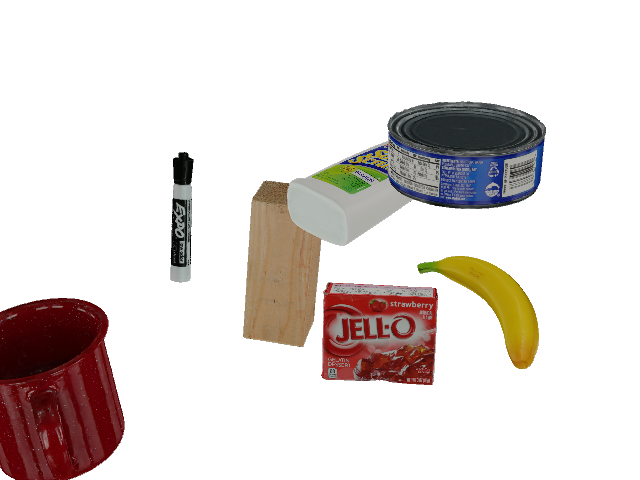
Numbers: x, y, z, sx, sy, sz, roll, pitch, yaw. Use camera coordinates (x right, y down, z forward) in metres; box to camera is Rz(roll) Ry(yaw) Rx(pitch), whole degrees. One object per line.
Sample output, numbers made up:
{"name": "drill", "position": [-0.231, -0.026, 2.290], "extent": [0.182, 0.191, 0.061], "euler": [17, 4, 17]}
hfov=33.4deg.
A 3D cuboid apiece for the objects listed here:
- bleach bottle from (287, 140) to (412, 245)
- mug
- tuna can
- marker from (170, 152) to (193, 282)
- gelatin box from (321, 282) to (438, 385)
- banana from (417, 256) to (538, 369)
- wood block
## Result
{"name": "bleach bottle", "position": [0.081, -0.083, 1.319], "extent": [0.103, 0.068, 0.250], "euler": [27, 45, 35]}
{"name": "mug", "position": [-0.163, 0.098, 0.643], "extent": [0.093, 0.081, 0.117], "euler": [-16, 28, -15]}
{"name": "tuna can", "position": [0.080, -0.048, 0.588], "extent": [0.086, 0.034, 0.086], "euler": [0, 25, 0]}
{"name": "marker", "position": [-0.128, -0.021, 0.987], "extent": [0.020, 0.121, 0.020], "euler": [3, 15, -1]}
{"name": "gelatin box", "position": [0.046, 0.073, 0.838], "extent": [0.089, 0.073, 0.030], "euler": [3, 16, 6]}
{"name": "banana", "position": [0.180, 0.065, 1.114], "extent": [0.069, 0.037, 0.198], "euler": [-34, 38, -7]}
{"name": "wood block", "position": [-0.051, 0.031, 1.491], "extent": [0.090, 0.206, 0.090], "euler": [8, 22, 6]}
